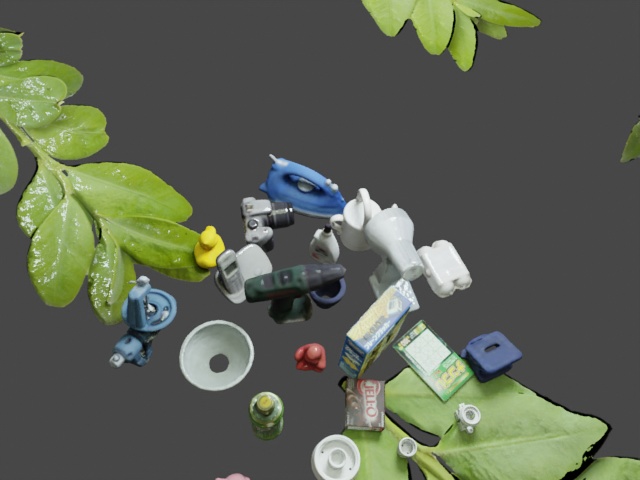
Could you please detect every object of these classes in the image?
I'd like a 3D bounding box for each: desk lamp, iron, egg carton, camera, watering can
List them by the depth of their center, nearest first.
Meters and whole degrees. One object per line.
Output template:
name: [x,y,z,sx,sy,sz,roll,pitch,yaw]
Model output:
desk lamp: [0.186,0.055,1.397,0.118,0.213,0.203,-15,63,-12]
watering can: [0.115,-0.061,1.467,0.173,0.194,0.100,-25,65,-16]
egg carton: [0.316,0.074,1.479,0.107,0.069,0.150,-20,65,-15]
camera: [-0.134,-0.051,1.496,0.137,0.101,0.143,-9,62,-9]
iron: [-0.030,-0.147,1.534,0.258,0.141,0.119,21,62,7]

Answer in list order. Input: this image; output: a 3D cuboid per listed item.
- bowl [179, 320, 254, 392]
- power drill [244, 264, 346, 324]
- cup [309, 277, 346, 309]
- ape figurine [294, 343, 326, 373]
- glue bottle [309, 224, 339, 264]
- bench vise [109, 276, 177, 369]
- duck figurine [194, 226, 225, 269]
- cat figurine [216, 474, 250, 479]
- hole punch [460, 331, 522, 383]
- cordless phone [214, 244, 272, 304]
bowl: [-0.235,0.275,1.323,0.167,0.075,0.167,2,61,-3]
power drill: [-0.060,0.123,1.344,0.230,0.208,0.075,-8,62,-8]
cup: [0.004,0.124,1.413,0.117,0.095,0.092,39,65,16]
ape figurine: [-0.017,0.270,1.332,0.077,0.092,0.076,42,66,18]
glue bottle: [0.013,0.005,1.435,0.078,0.173,0.037,23,62,9]
bench vise: [-0.394,0.184,1.279,0.121,0.220,0.207,8,61,0]
duck figurine: [-0.284,0.014,1.457,0.077,0.086,0.104,7,61,0]
cat figurine: [-0.156,0.529,1.164,0.067,0.118,0.127,-34,69,-20]
hole punch: [0.406,0.272,1.364,0.109,0.091,0.101,-22,65,-15]
cordless phone: [-0.189,0.060,1.382,0.094,0.185,0.148,36,65,15]
